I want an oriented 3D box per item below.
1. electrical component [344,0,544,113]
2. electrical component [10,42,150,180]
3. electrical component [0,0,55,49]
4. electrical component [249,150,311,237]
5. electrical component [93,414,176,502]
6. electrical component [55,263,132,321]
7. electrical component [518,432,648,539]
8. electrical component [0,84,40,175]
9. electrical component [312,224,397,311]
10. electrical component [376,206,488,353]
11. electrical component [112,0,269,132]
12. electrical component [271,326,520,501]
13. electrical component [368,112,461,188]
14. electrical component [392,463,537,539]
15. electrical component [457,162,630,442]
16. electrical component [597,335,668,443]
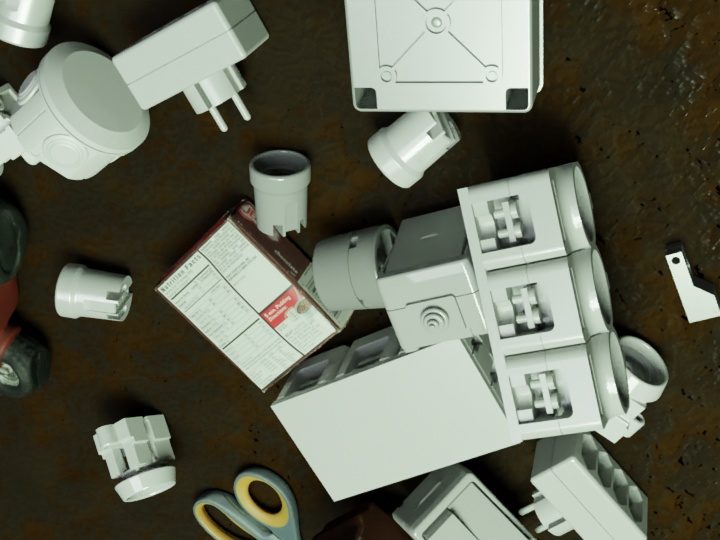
[{"bbox_3d":[0.049,-0.149,0.619,0.109,0.056,0.108,3,118,15],"label":"electrical component"},{"bbox_3d":[-0.182,-0.103,0.699,0.051,0.080,0.080,-31,105,33],"label":"electrical component"},{"bbox_3d":[-0.217,-0.173,0.695,0.040,0.040,0.046,26,115,2],"label":"electrical component"},{"bbox_3d":[-0.052,-0.051,0.712,0.040,0.040,0.046,9,124,12],"label":"electrical component"},{"bbox_3d":[-0.171,0.146,0.835,0.048,0.066,0.055,-30,72,27],"label":"electrical component"},{"bbox_3d":[-0.195,0.017,0.790,0.046,0.040,0.040,8,119,5],"label":"electrical component"},{"bbox_3d":[0.148,0.163,0.762,0.076,0.047,0.083,-36,103,28],"label":"electrical component"},{"bbox_3d":[-0.256,-0.092,0.746,0.055,0.048,0.066,-32,105,20],"label":"electrical component"},{"bbox_3d":[0.000,0.000,0.715,0.047,0.055,0.055,-9,114,24],"label":"electrical component"},{"bbox_3d":[0.051,0.005,0.677,0.062,0.096,0.061,-13,113,22],"label":"electrical component"},{"bbox_3d":[-0.097,-0.124,0.681,0.083,0.047,0.075,-22,109,25],"label":"electrical component"},{"bbox_3d":[0.029,0.089,0.749,0.150,0.061,0.089,-23,109,26],"label":"electrical component"},{"bbox_3d":[0.034,-0.080,0.671,0.046,0.040,0.040,-38,102,24],"label":"electrical component"},{"bbox_3d":[0.082,0.193,0.776,0.062,0.061,0.096,-45,101,-9],"label":"electrical component"},{"bbox_3d":[0.114,0.016,0.643,0.062,0.089,0.150,-11,93,21],"label":"electrical component"},{"bbox_3d":[0.170,0.076,0.711,0.066,0.048,0.055,34,129,-3],"label":"electrical component"}]
